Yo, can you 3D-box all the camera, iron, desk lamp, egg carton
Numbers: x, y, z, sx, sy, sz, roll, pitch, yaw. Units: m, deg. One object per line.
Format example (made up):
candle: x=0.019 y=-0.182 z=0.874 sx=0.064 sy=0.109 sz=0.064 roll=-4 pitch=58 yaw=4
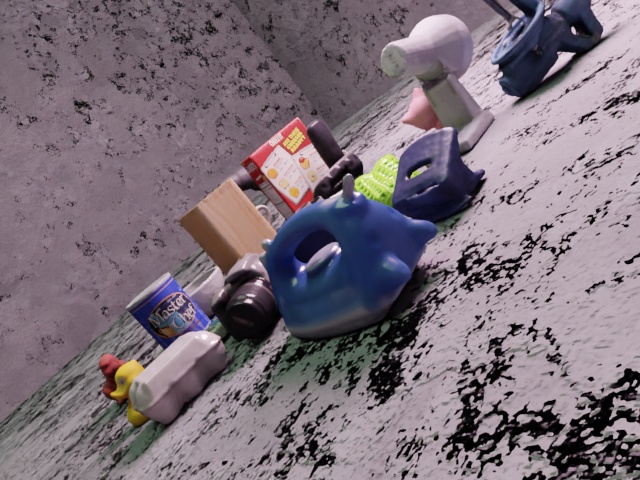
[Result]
camera: x=-0.113 y=0.091 z=0.872 sx=0.143 sy=0.101 sz=0.137 roll=-34 pitch=12 yaw=22
iron: x=0.000 y=0.026 z=0.661 sx=0.257 sy=0.141 sz=0.119 roll=-28 pitch=16 yaw=44
desk lamp: x=0.205 y=-0.270 z=0.991 sx=0.117 sy=0.214 sz=0.203 roll=-26 pitch=17 yaw=47
egg carton: x=-0.207 y=0.197 z=0.837 sx=0.150 sy=0.069 sz=0.107 roll=-45 pitch=13 yaw=-28

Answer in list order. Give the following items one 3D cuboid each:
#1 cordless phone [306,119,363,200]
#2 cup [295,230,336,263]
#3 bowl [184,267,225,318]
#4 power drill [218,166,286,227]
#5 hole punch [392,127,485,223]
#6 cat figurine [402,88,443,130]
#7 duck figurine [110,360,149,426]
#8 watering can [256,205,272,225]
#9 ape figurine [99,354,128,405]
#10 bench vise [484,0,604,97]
cordless phone: x=0.011 y=-0.161 z=1.256 sx=0.148 sy=0.185 sz=0.094 roll=-47 pitch=14 yaw=-34
cup: x=0.008 y=0.003 z=0.849 sx=0.117 sy=0.095 sz=0.091 roll=-37 pitch=11 yaw=11
bowl: x=-0.262 y=0.137 z=1.243 sx=0.167 sy=0.075 sz=0.167 roll=-37 pitch=11 yaw=9
power drill: x=-0.128 y=-0.126 z=1.504 sx=0.230 sy=0.208 sz=0.075 roll=-46 pitch=13 yaw=-31
hole punch: x=0.146 y=-0.082 z=0.751 sx=0.108 sy=0.091 sz=0.101 roll=-26 pitch=17 yaw=48
cat figurine: x=0.223 y=-0.244 z=1.081 sx=0.127 sy=0.118 sz=0.067 roll=-34 pitch=12 yaw=23
duck figurine: x=-0.281 y=0.228 z=0.908 sx=0.105 sy=0.086 sz=0.077 roll=-45 pitch=13 yaw=-26
watering can: x=-0.198 y=-0.027 z=1.376 sx=0.100 sy=0.194 sz=0.173 roll=-24 pitch=19 yaw=52
ape figurine: x=-0.399 y=0.265 z=1.126 sx=0.078 sy=0.092 sz=0.076 roll=-37 pitch=11 yaw=10
bench vise: x=0.347 y=-0.382 z=0.963 sx=0.207 sy=0.220 sz=0.121 roll=-41 pitch=12 yaw=-10
